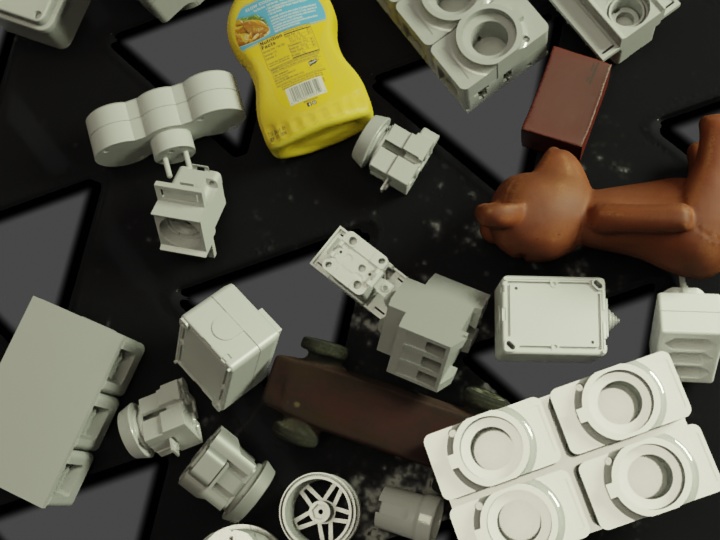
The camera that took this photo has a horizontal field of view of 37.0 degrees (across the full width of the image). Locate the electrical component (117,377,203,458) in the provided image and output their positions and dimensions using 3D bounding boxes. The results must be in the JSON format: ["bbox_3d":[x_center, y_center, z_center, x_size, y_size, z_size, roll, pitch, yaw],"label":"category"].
[{"bbox_3d":[-0.165,0.126,0.886,0.055,0.048,0.066,-22,52,5],"label":"electrical component"}]

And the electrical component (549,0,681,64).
[{"bbox_3d":[0.197,-0.238,0.907,0.079,0.063,0.121,-36,75,0],"label":"electrical component"}]

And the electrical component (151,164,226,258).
[{"bbox_3d":[-0.143,-0.051,0.911,0.042,0.081,0.063,9,51,9],"label":"electrical component"}]

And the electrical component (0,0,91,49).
[{"bbox_3d":[-0.290,-0.271,0.988,0.078,0.057,0.113,20,81,12],"label":"electrical component"}]

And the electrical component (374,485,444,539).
[{"bbox_3d":[0.039,0.193,0.848,0.046,0.040,0.040,13,80,17],"label":"electrical component"}]

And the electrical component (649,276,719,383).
[{"bbox_3d":[0.253,0.038,0.841,0.047,0.065,0.076,2,49,9],"label":"electrical component"}]

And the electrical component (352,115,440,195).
[{"bbox_3d":[0.027,-0.099,0.911,0.055,0.048,0.066,31,83,6],"label":"electrical component"}]

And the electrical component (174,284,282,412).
[{"bbox_3d":[-0.108,0.065,0.877,0.061,0.096,0.061,-36,73,-29],"label":"electrical component"}]

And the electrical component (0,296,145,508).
[{"bbox_3d":[-0.256,0.111,0.896,0.089,0.061,0.150,22,82,12],"label":"electrical component"}]

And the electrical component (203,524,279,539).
[{"bbox_3d":[-0.098,0.242,0.850,0.080,0.051,0.080,-2,77,8],"label":"electrical component"}]

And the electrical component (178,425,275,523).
[{"bbox_3d":[-0.106,0.164,0.860,0.057,0.078,0.058,39,85,-5],"label":"electrical component"}]

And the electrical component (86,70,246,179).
[{"bbox_3d":[-0.165,-0.116,0.938,0.138,0.052,0.073,-18,76,4],"label":"electrical component"}]

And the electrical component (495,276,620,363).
[{"bbox_3d":[0.156,0.041,0.856,0.096,0.061,0.061,1,78,0],"label":"electrical component"}]

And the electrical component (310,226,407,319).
[{"bbox_3d":[0.000,0.000,0.883,0.081,0.064,0.042,37,84,14],"label":"electrical component"}]

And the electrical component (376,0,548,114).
[{"bbox_3d":[0.081,-0.225,0.922,0.089,0.061,0.150,-36,75,-1],"label":"electrical component"}]

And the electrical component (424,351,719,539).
[{"bbox_3d":[0.152,0.140,0.781,0.186,0.060,0.105,-21,76,4],"label":"electrical component"}]

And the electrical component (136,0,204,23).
[{"bbox_3d":[-0.140,-0.314,0.953,0.186,0.060,0.105,-44,49,-3],"label":"electrical component"}]
